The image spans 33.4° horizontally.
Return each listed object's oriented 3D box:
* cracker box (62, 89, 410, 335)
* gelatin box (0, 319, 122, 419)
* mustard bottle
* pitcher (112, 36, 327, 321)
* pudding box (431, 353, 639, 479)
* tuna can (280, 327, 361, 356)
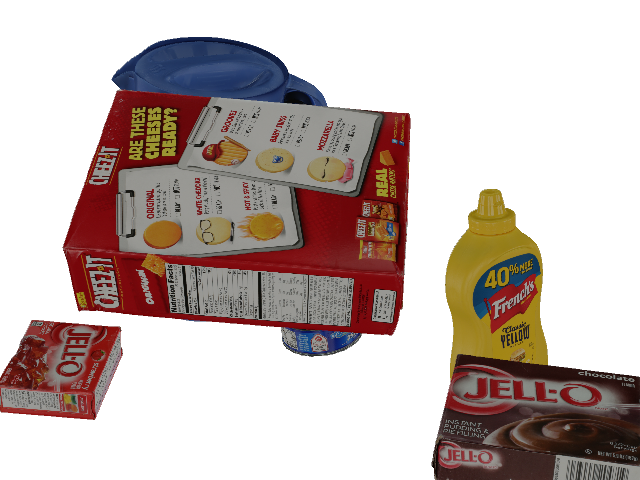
[{"bbox_3d":[-0.048,-0.021,0.729,0.213,0.072,0.164,4,45,3],"label":"cracker box"},{"bbox_3d":[-0.198,0.097,0.820,0.073,0.030,0.089,5,30,3],"label":"gelatin box"},{"bbox_3d":[0.156,0.047,0.952,0.096,0.191,0.058,-17,22,-27],"label":"mustard bottle"},{"bbox_3d":[-0.093,-0.050,0.963,0.144,0.243,0.149,-24,43,-39],"label":"pitcher"},{"bbox_3d":[0.127,0.108,0.614,0.113,0.039,0.090,8,28,11],"label":"pudding box"},{"bbox_3d":[0.000,0.084,1.118,0.086,0.034,0.086,-7,26,3],"label":"tuna can"}]
